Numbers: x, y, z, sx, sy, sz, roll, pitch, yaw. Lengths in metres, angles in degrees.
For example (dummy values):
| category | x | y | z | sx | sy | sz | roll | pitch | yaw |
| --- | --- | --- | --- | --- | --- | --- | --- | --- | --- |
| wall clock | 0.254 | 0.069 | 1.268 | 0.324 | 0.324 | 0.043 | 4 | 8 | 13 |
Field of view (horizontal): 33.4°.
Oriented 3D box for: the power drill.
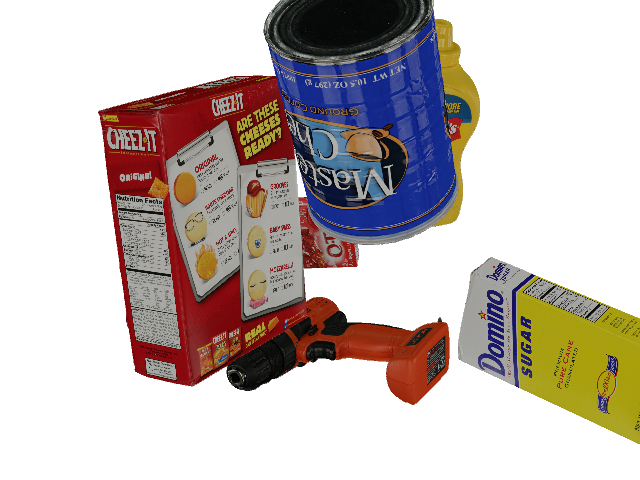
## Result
| category | x | y | z | sx | sy | sz | roll | pitch | yaw |
| --- | --- | --- | --- | --- | --- | --- | --- | --- | --- |
| power drill | 0.021 | 0.112 | 1.065 | 0.188 | 0.057 | 0.184 | 9 | 23 | 28 |

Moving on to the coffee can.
| category | x | y | z | sx | sy | sz | roll | pitch | yaw |
| --- | --- | --- | --- | --- | --- | --- | --- | --- | --- |
| coffee can | 0.029 | -0.082 | 0.674 | 0.103 | 0.140 | 0.103 | -8 | 40 | 7 |

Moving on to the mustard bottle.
| category | x | y | z | sx | sy | sz | roll | pitch | yaw |
| --- | --- | --- | --- | --- | --- | --- | --- | --- | --- |
| mustard bottle | 0.093 | -0.106 | 0.965 | 0.096 | 0.192 | 0.058 | 5 | 31 | -5 |

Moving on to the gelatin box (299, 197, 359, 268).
| category | x | y | z | sx | sy | sz | roll | pitch | yaw |
| --- | --- | --- | --- | --- | --- | --- | --- | --- | --- |
| gelatin box | 0.005 | -0.010 | 1.287 | 0.073 | 0.089 | 0.030 | -2 | 29 | 11 |

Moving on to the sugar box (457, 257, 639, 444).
| category | x | y | z | sx | sy | sz | roll | pitch | yaw |
| --- | --- | --- | --- | --- | --- | --- | --- | --- | --- |
| sugar box | 0.203 | 0.090 | 0.890 | 0.176 | 0.093 | 0.048 | 21 | 33 | 27 |

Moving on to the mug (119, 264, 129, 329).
| category | x | y | z | sx | sy | sz | roll | pitch | yaw |
| --- | --- | --- | --- | --- | --- | --- | --- | --- | --- |
| mug | -0.177 | 0.064 | 1.179 | 0.093 | 0.081 | 0.117 | 11 | 32 | 19 |

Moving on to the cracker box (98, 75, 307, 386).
| category | x | y | z | sx | sy | sz | roll | pitch | yaw |
| --- | --- | --- | --- | --- | --- | --- | --- | --- | --- |
| cracker box | -0.088 | -0.014 | 0.856 | 0.072 | 0.214 | 0.163 | 5 | 19 | 33 |
